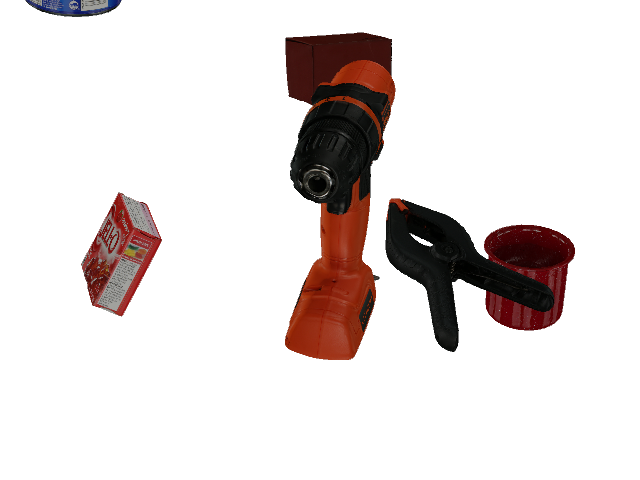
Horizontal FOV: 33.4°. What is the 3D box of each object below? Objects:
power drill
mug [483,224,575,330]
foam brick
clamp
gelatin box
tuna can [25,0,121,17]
[{"bbox_3d":[0.012,-0.014,0.733,0.057,0.188,0.184,11,29,9],"label":"power drill"},{"bbox_3d":[0.215,0.035,1.133,0.093,0.081,0.117,-6,31,-7],"label":"mug"},{"bbox_3d":[0.016,-0.147,0.908,0.078,0.051,0.053,-9,20,-25],"label":"foam brick"},{"bbox_3d":[0.121,0.021,0.935,0.120,0.039,0.171,-8,46,-26],"label":"clamp"},{"bbox_3d":[-0.165,0.009,0.877,0.030,0.073,0.089,24,13,-26],"label":"gelatin box"},{"bbox_3d":[-0.213,-0.224,0.920,0.086,0.034,0.086,5,34,-4],"label":"tuna can"}]
